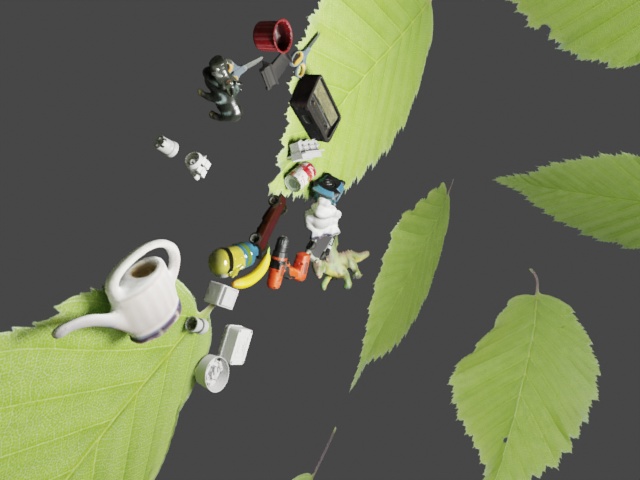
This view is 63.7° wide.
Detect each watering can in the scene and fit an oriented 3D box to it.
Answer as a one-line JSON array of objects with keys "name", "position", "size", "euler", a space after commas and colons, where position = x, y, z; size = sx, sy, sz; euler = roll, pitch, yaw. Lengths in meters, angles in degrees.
[{"name": "watering can", "position": [-0.435, 0.150, 1.179], "size": [0.104, 0.219, 0.355], "euler": [12, 42, 27]}]

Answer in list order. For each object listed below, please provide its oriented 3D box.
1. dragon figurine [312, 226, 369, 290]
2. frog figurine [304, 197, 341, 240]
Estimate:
[{"name": "dragon figurine", "position": [0.084, 0.058, 2.104], "size": [0.122, 0.238, 0.418], "euler": [3, 29, 32]}, {"name": "frog figurine", "position": [0.006, -0.094, 1.861], "size": [0.137, 0.156, 0.125], "euler": [0, 34, 17]}]
